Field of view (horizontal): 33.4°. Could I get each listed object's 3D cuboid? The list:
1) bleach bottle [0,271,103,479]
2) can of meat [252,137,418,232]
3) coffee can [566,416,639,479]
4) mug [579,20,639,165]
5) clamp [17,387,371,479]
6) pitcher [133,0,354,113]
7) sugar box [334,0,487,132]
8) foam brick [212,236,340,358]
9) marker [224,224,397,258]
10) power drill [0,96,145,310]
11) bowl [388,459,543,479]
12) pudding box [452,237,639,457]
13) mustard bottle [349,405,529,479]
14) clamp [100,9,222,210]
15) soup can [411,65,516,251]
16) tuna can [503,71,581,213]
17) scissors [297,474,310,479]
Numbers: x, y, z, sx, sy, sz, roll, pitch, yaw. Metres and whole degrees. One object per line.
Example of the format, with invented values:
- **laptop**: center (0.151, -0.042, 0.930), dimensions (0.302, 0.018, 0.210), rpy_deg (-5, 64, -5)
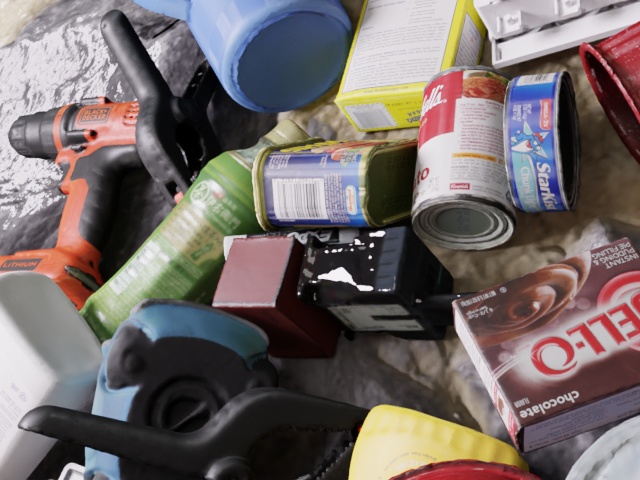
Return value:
- **bleach bottle**: center (-0.250, 0.142, 0.758), dimensions (0.103, 0.068, 0.251), rpy_deg (50, 117, 18)
- **can of meat**: center (0.018, -0.038, 0.715), dimensions (0.084, 0.101, 0.057), rpy_deg (1, 101, 31)
- **coffee can**: center (0.172, 0.146, 0.463), dimensions (0.103, 0.140, 0.103), rpy_deg (-17, 54, 24)
- **mug**: center (0.212, -0.099, 0.641), dimensions (0.081, 0.093, 0.117), rpy_deg (-30, 13, 8)
- **clamp**: center (-0.062, 0.137, 0.626), dimensions (0.209, 0.164, 0.036), rpy_deg (-27, 1, -16)
- **pitcher**: center (-0.073, -0.215, 0.864), dimensions (0.149, 0.144, 0.243), rpy_deg (-37, 50, 13)
- **sugar box**: center (0.078, -0.166, 0.794), dimensions (0.093, 0.048, 0.176), rpy_deg (-1, 57, 33)
- **foam brick**: center (-0.024, 0.039, 0.706), dimensions (0.053, 0.078, 0.051), rpy_deg (-2, 58, 32)
- **marker**: center (-0.005, 0.001, 0.729), dimensions (0.121, 0.020, 0.020), rpy_deg (-6, 56, 4)
- **power drill**: center (-0.217, -0.036, 0.895), dimensions (0.185, 0.057, 0.187), rpy_deg (-1, 61, 33)
- **bowl**: center (0.075, 0.184, 0.515), dimensions (0.162, 0.055, 0.162), rpy_deg (-1, 71, 3)
- **pudding box**: center (0.142, 0.057, 0.589), dimensions (0.113, 0.039, 0.090), rpy_deg (-21, 48, -3)
- **mustard bottle**: center (0.038, 0.191, 0.578), dimensions (0.096, 0.058, 0.191), rpy_deg (14, 70, 29)
- **clamp**: center (-0.109, -0.100, 0.855), dimensions (0.039, 0.120, 0.171), rpy_deg (-31, 68, 40)
- **soup can**: center (0.096, -0.052, 0.691), dimensions (0.069, 0.068, 0.102), rpy_deg (-9, 58, 29)
- **tuna can**: center (0.137, -0.059, 0.653), dimensions (0.034, 0.086, 0.086), rpy_deg (-2, 60, 21)
- **scissors**: center (-0.091, 0.214, 0.678), dimensions (0.096, 0.016, 0.201), rpy_deg (26, 77, 41)
